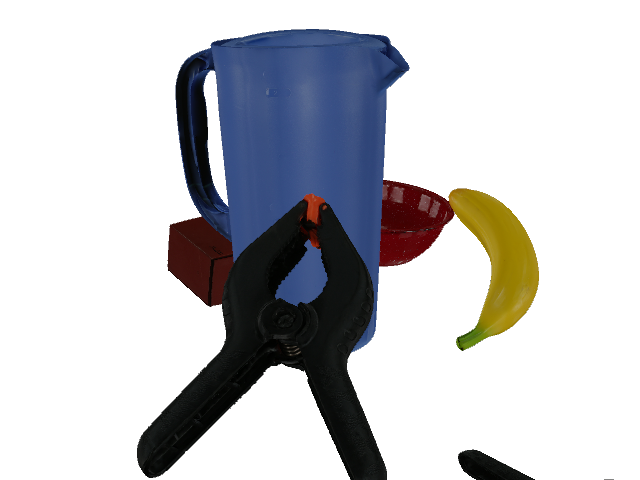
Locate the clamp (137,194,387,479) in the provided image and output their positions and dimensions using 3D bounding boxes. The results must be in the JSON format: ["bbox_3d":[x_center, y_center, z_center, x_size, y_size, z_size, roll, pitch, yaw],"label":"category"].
[{"bbox_3d":[-0.008,0.055,0.539,0.120,0.171,0.039,17,-28,10],"label":"clamp"}]

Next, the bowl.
[{"bbox_3d":[0.058,-0.015,1.119,0.162,0.055,0.162,4,21,-2],"label":"bowl"}]

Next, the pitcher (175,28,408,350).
[{"bbox_3d":[-0.022,-0.039,0.820,0.144,0.243,0.149,-7,16,-21],"label":"pitcher"}]

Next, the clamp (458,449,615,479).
[{"bbox_3d":[0.194,0.239,0.860,0.210,0.036,0.164,1,34,24],"label":"clamp"}]

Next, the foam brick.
[{"bbox_3d":[-0.102,0.018,1.002,0.052,0.051,0.078,-14,34,-34],"label":"foam brick"}]

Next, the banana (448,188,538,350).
[{"bbox_3d":[0.143,0.012,0.883,0.069,0.037,0.197,-2,37,6],"label":"banana"}]
